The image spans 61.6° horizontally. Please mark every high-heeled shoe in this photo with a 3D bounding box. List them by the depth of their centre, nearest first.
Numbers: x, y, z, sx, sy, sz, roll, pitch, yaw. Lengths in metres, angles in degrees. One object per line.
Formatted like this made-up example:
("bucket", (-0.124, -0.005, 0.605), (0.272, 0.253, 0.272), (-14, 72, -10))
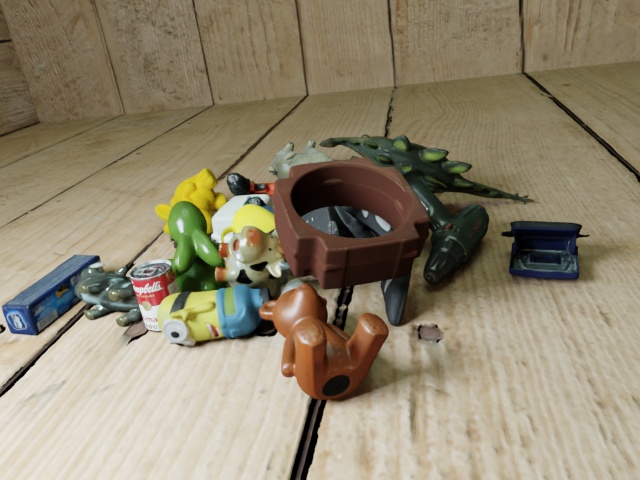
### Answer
("high-heeled shoe", (0.077, 0.017, 0.875), (0.145, 0.086, 0.249), (6, 55, 7))

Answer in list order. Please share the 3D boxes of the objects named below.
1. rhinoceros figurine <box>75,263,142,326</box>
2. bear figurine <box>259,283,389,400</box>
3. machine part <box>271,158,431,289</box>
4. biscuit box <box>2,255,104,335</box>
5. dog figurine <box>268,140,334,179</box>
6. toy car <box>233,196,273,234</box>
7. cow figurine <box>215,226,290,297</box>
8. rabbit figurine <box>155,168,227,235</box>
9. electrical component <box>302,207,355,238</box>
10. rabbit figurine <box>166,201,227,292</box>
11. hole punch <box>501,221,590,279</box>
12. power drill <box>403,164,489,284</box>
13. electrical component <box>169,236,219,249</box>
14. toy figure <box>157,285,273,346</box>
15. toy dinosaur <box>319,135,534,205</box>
("rhinoceros figurine", (-0.373, 0.089, 0.967), (0.191, 0.073, 0.112), (9, 31, 34))
("bear figurine", (-0.005, 0.110, 0.720), (0.120, 0.131, 0.196), (-2, 35, -20))
("machine part", (0.040, -0.029, 0.785), (0.201, 0.087, 0.202), (-8, 42, -15))
("biscuit box", (-0.491, 0.097, 1.003), (0.063, 0.059, 0.203), (1, 25, 17))
("dog figurine", (-0.025, -0.177, 1.409), (0.172, 0.121, 0.191), (-28, 37, -17))
("toy car", (-0.120, -0.009, 1.092), (0.103, 0.109, 0.162), (-40, 48, -10))
("cow figurine", (-0.100, 0.041, 0.869), (0.127, 0.194, 0.085), (-1, 62, 2))
("rabbit figurine", (-0.299, -0.071, 1.261), (0.162, 0.121, 0.173), (-14, 43, -7))
("electrical component", (-0.002, -0.003, 0.986), (0.058, 0.134, 0.115), (25, 37, -33))
("rabbit figurine", (-0.233, 0.020, 0.957), (0.121, 0.170, 0.159), (-15, 24, -15))
("hole punch", (0.374, 0.019, 0.895), (0.142, 0.092, 0.115), (0, -5, 23))
("power drill", (0.197, -0.039, 0.973), (0.207, 0.086, 0.232), (42, 46, 21))
("electrical component", (-0.276, 0.006, 1.155), (0.078, 0.045, 0.102), (-28, 31, -35))
("toy figure", (-0.161, 0.114, 0.836), (0.180, 0.082, 0.089), (-13, 23, -4))
("toy dinosaur", (0.226, -0.152, 1.170), (0.471, 0.105, 0.199), (13, 6, -11))
